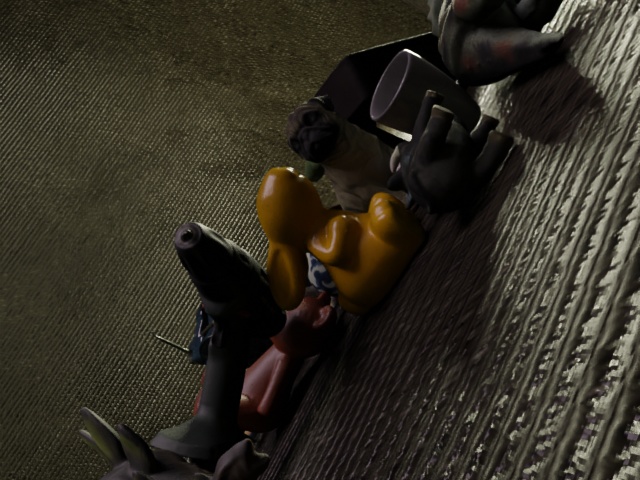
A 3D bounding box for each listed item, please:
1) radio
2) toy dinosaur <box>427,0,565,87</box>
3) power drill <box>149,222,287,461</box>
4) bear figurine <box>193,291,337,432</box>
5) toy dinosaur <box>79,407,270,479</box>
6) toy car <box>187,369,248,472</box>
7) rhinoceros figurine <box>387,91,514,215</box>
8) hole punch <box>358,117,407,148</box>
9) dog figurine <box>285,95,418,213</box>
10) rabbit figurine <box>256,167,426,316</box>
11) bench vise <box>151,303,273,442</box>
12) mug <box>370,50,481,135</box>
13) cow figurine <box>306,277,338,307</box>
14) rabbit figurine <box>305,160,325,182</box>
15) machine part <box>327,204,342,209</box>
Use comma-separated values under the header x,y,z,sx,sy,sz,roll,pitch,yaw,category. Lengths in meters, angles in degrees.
x,y,z,sx,sy,sz,roll,pitch,yaw,category
0.112,-0.241,0.820,0.229,0.073,0.131,-23,-4,-28,radio
0.180,-0.240,0.577,0.192,0.131,0.405,99,-173,-49,toy dinosaur
-0.107,0.109,0.548,0.231,0.086,0.207,50,-137,-67,power drill
-0.064,0.145,0.695,0.120,0.132,0.195,-107,42,-76,bear figurine
-0.149,0.241,0.475,0.471,0.198,0.105,-54,3,46,toy dinosaur
-0.157,0.325,0.937,0.201,0.073,0.056,-60,6,-11,toy car
0.111,-0.073,0.499,0.190,0.073,0.112,-76,6,-73,rhinoceros figurine
0.082,-0.103,0.830,0.142,0.116,0.092,125,166,-59,hole punch
0.032,-0.088,0.718,0.172,0.190,0.121,-59,3,46,dog figurine
0.004,-0.006,0.579,0.162,0.173,0.122,-54,9,22,rabbit figurine
-0.153,0.193,0.845,0.224,0.128,0.241,-28,46,26,bench vise
0.118,-0.152,0.603,0.080,0.107,0.110,-62,16,18,mug
-0.036,0.103,0.868,0.167,0.098,0.068,-57,11,40,cow figurine
0.045,-0.156,0.969,0.159,0.170,0.121,-33,-8,-16,rabbit figurine
-0.002,-0.003,0.900,0.179,0.056,0.179,-26,-9,-5,machine part
